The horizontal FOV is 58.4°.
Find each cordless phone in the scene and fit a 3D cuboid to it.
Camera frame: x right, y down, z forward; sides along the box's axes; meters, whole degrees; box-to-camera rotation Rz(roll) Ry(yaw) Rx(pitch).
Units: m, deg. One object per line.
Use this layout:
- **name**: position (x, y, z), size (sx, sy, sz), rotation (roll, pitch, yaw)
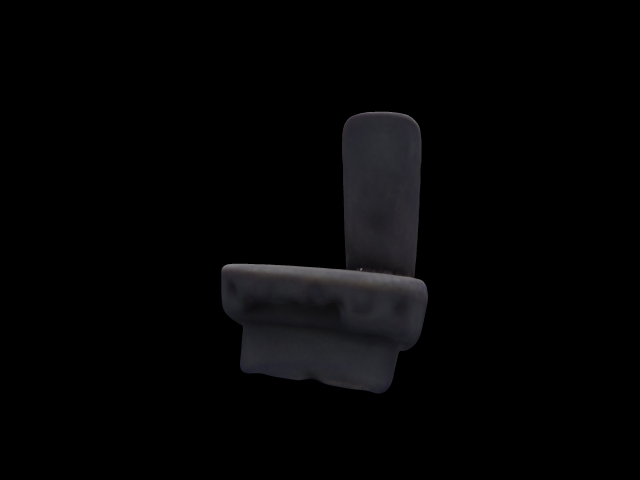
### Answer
- **cordless phone**: position (0.004, 0.001, 0.400), size (0.147, 0.185, 0.094), rotation (3, 22, 7)
